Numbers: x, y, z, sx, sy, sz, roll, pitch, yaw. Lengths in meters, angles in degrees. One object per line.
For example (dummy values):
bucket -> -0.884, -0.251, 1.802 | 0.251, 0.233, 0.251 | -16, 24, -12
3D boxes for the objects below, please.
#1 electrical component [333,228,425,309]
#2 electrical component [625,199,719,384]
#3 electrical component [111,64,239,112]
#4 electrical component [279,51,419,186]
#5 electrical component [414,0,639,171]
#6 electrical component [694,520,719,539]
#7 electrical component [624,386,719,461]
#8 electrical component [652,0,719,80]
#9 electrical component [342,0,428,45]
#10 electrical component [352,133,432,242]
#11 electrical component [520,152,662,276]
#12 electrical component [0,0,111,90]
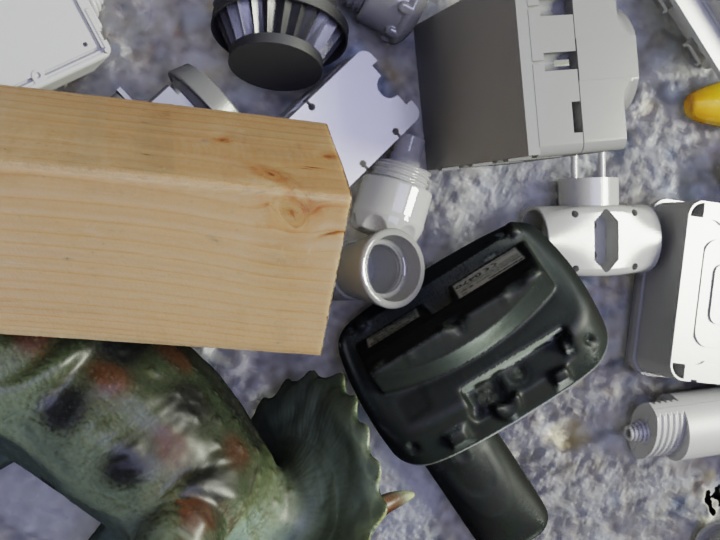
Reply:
electrical component -> 0.000, 0.000, 0.612 | 0.044, 0.065, 0.044 | 1, 88, -35
electrical component -> 0.219, 0.015, 0.682 | 0.078, 0.057, 0.113 | 7, 90, -17
electrical component -> -0.097, -0.074, 0.584 | 0.057, 0.058, 0.078 | -44, 103, -8
electrical component -> -0.020, -0.074, 0.608 | 0.089, 0.056, 0.050 | -45, 103, -10
electrical component -> 0.086, -0.104, 0.589 | 0.062, 0.150, 0.089 | -7, 94, -15
electrical component -> 0.253, 0.196, 0.700 | 0.057, 0.058, 0.078 | 24, 86, -19
electrical component -> 0.208, 0.099, 0.690 | 0.081, 0.043, 0.043 | -5, 94, -16
electrical component -> 0.215, -0.188, 0.670 | 0.079, 0.063, 0.121 | -39, 102, -12
electrical component -> 0.008, -0.162, 0.620 | 0.062, 0.048, 0.048 | 25, 85, -9
electrical component -> 0.022, -0.048, 0.628 | 0.043, 0.043, 0.062 | 17, 86, -17
electrical component -> 0.141, -0.036, 0.664 | 0.077, 0.043, 0.079 | -2, 93, -17
electrical component -> -0.178, -0.122, 0.560 | 0.096, 0.061, 0.061 | -31, 102, -20
